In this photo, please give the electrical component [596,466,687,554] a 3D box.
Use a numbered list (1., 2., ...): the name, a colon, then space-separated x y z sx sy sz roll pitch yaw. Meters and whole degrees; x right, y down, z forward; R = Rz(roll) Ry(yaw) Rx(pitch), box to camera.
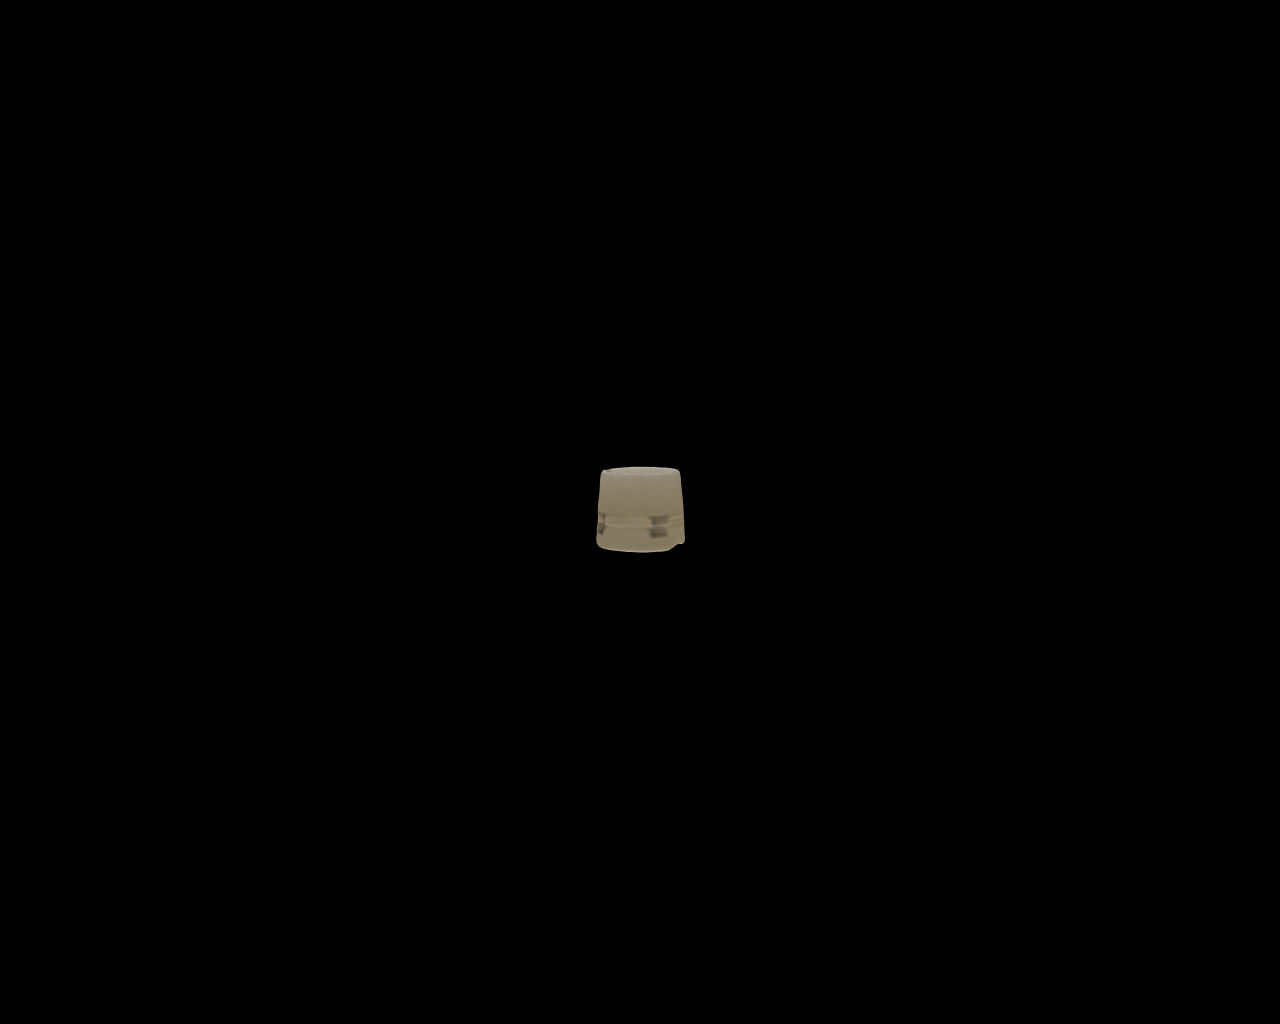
1. electrical component: 0.001 -0.003 0.650 0.055 0.047 0.055 0 8 0
